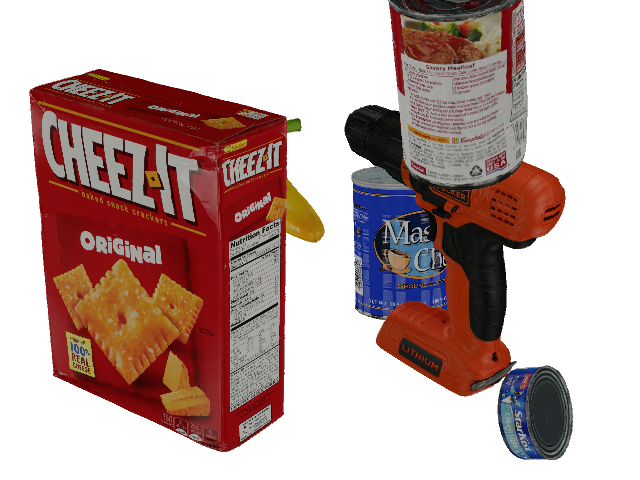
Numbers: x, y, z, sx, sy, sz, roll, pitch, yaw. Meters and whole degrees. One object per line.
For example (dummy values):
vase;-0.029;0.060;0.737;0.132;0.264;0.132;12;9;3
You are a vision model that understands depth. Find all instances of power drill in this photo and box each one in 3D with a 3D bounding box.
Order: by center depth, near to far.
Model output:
power drill;0.084;0.006;0.777;0.057;0.188;0.185;-24;38;-35

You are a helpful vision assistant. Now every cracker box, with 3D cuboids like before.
cracker box;-0.106;0.012;0.694;0.164;0.214;0.071;18;30;32

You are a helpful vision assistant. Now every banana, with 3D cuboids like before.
banana;-0.041;-0.063;0.910;0.069;0.037;0.198;-2;36;-6

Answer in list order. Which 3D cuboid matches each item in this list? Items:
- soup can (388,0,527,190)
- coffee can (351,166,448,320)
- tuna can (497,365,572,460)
soup can;0.073;-0.086;0.557;0.068;0.102;0.068;-6;36;4
coffee can;0.084;0.000;1.087;0.103;0.140;0.103;-2;14;0
tuna can;0.198;0.159;0.986;0.034;0.086;0.085;-9;-6;39
